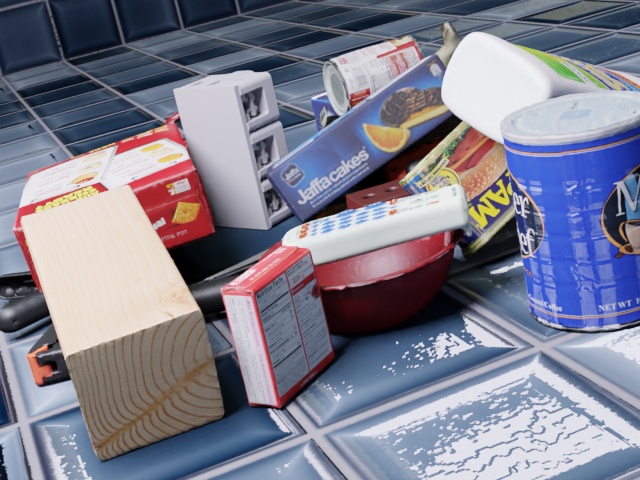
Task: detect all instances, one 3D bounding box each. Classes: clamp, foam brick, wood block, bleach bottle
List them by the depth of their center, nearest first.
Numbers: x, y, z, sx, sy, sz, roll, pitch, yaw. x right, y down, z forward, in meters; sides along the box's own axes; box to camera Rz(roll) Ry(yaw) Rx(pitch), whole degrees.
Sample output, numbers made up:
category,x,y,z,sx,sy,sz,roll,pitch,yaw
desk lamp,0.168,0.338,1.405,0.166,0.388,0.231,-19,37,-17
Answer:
category,x,y,z,sx,sy,sz,roll,pitch,yaw
wood block,-0.146,0.050,0.764,0.090,0.090,0.206,-18,32,-15
clamp,-0.142,0.059,0.878,0.165,0.036,0.209,8,30,39
bleach bottle,0.219,-0.114,0.879,0.250,0.068,0.103,-2,34,-43
foam brick,0.069,-0.022,0.952,0.078,0.051,0.053,-17,19,-13
clamp,-0.228,0.037,0.999,0.171,0.039,0.120,-17,25,-23

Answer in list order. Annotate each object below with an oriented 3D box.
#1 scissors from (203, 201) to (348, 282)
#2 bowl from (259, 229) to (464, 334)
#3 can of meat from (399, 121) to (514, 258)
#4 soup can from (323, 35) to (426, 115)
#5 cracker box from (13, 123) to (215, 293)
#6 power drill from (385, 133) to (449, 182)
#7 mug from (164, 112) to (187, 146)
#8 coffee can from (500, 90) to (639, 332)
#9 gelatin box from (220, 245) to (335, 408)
category,x,y,z,sx,sy,sz,roll,pitch,yaw
scissors,-0.006,0.001,0.989,0.096,0.016,0.201,3,24,42
bowl,0.035,0.028,0.823,0.162,0.055,0.162,-11,19,4
can of meat,0.129,-0.051,0.882,0.102,0.084,0.057,-44,-1,-8
soup can,0.063,-0.183,1.199,0.102,0.068,0.069,-19,20,-15
cracker box,-0.194,-0.036,1.007,0.164,0.072,0.214,-20,20,-6
power drill,0.165,-0.085,1.011,0.184,0.057,0.188,-23,5,-7
mug,-0.141,-0.085,1.178,0.081,0.117,0.093,-22,19,-39
coffee can,0.185,-0.021,0.735,0.103,0.140,0.103,-11,19,4
gelatin box,-0.028,0.058,0.725,0.030,0.089,0.073,0,23,34
